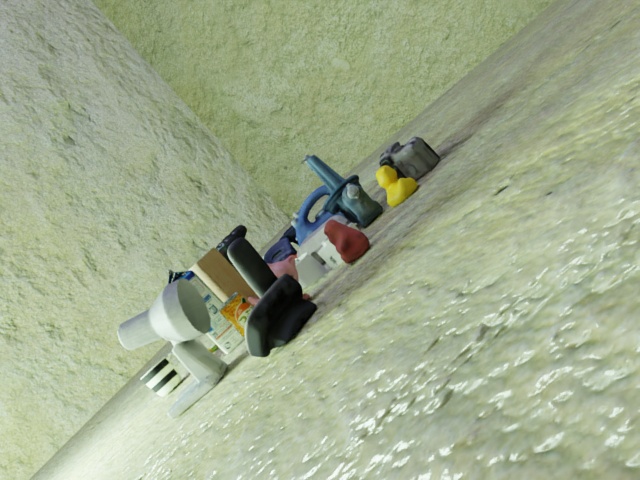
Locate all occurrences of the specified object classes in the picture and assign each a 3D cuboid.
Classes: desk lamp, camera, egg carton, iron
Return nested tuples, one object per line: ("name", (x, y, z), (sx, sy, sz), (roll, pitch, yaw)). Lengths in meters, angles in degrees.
("desk lamp", (-0.285, 0.210, 1.144), (0.203, 0.213, 0.118), (-41, 6, 10))
("camera", (0.215, -0.202, 1.386), (0.143, 0.101, 0.137), (-36, 9, 46))
("egg carton", (0.013, 0.005, 1.373), (0.150, 0.069, 0.107), (-41, 6, 16))
("iron", (0.002, -0.072, 1.636), (0.259, 0.141, 0.118), (-44, 7, -16))

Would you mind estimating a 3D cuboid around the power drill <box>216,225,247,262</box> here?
("power drill", (-0.241, 0.094, 1.704), (0.230, 0.208, 0.075), (-46, 7, -31))

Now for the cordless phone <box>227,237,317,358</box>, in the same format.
("cordless phone", (-0.111, 0.094, 0.984), (0.094, 0.185, 0.148), (-37, 8, 37))

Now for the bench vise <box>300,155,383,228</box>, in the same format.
("bench vise", (0.053, -0.135, 1.381), (0.122, 0.220, 0.207), (-45, 7, -23))

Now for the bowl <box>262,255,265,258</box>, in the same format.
("bowl", (-0.171, 0.095, 1.889), (0.167, 0.075, 0.167), (-42, 6, 6))

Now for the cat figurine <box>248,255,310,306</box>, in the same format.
("cat figurine", (-0.082, 0.095, 1.111), (0.128, 0.118, 0.067), (-41, 6, 11))

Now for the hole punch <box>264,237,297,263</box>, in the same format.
("hole punch", (-0.115, 0.055, 1.733), (0.108, 0.091, 0.101), (-41, 6, 9))

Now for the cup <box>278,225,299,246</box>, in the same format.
("cup", (-0.063, -0.004, 1.798), (0.118, 0.095, 0.091), (-42, 6, 1))

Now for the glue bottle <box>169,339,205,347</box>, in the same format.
("glue bottle", (-0.383, 0.267, 1.565), (0.037, 0.173, 0.078), (-40, 7, 19))

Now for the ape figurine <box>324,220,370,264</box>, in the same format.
("ape figurine", (0.044, -0.001, 1.105), (0.076, 0.092, 0.078), (-38, 7, 33))

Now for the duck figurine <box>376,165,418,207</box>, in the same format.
("duck figurine", (0.162, -0.128, 1.273), (0.077, 0.086, 0.104), (-43, 6, -11))
